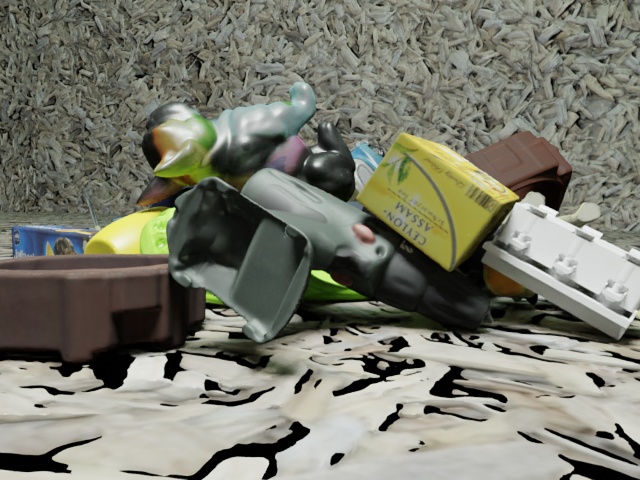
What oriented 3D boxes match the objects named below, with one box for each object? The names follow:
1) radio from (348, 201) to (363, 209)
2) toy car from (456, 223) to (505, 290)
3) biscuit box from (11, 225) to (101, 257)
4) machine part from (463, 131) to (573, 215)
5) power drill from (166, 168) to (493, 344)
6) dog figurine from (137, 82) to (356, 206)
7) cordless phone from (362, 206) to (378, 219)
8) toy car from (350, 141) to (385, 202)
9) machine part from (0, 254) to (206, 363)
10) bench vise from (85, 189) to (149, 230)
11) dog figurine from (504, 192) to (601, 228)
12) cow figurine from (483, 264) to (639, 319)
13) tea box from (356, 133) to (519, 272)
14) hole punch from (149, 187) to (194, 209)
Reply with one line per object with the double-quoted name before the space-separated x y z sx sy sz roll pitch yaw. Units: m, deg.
"radio" -0.001 -0.002 0.723 0.131 0.073 0.229 4 15 26
"toy car" 0.180 0.024 0.611 0.201 0.073 0.056 -2 -29 -44
"biscuit box" -0.306 0.016 0.658 0.203 0.059 0.063 4 5 38
"machine part" 0.278 -0.057 0.842 0.201 0.087 0.201 -24 -32 -6
"power drill" 0.008 0.011 0.398 0.232 0.086 0.207 32 22 23
"dog figurine" -0.085 -0.075 0.589 0.219 0.191 0.108 -31 -1 -36
"cordless phone" 0.100 -0.006 0.674 0.146 0.089 0.184 -9 -28 -36
"toy car" 0.074 -0.075 0.854 0.109 0.161 0.103 -32 -4 36
"machine part" -0.171 0.041 0.399 0.179 0.056 0.179 1 3 0
"bench vise" -0.265 -0.030 0.930 0.223 0.128 0.241 -4 2 -39
"dog figurine" 0.322 0.009 0.815 0.172 0.121 0.190 13 -5 12
"cow figurine" 0.248 0.035 0.543 0.167 0.068 0.098 6 -1 11
"tea box" 0.113 -0.036 0.477 0.098 0.068 0.169 39 21 18
"hole punch" -0.157 -0.023 0.677 0.092 0.115 0.142 44 27 29
